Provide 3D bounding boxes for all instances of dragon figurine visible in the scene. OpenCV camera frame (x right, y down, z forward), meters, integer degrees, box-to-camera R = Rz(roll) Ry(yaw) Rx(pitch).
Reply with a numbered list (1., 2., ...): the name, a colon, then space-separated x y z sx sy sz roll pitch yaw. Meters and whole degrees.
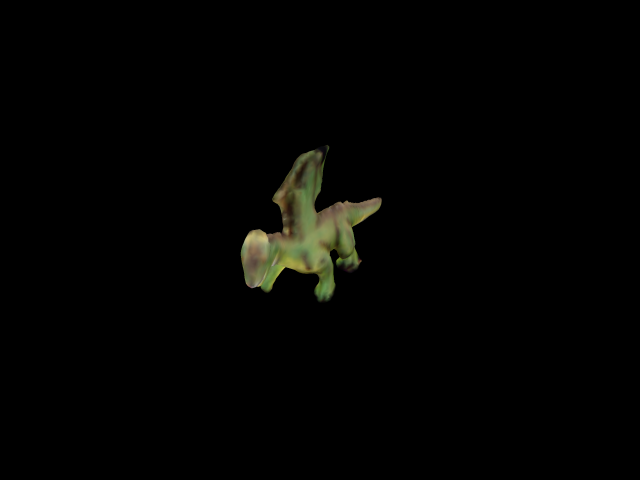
1. dragon figurine: 0.003 -0.043 0.850 0.123 0.237 0.418 22 47 23
